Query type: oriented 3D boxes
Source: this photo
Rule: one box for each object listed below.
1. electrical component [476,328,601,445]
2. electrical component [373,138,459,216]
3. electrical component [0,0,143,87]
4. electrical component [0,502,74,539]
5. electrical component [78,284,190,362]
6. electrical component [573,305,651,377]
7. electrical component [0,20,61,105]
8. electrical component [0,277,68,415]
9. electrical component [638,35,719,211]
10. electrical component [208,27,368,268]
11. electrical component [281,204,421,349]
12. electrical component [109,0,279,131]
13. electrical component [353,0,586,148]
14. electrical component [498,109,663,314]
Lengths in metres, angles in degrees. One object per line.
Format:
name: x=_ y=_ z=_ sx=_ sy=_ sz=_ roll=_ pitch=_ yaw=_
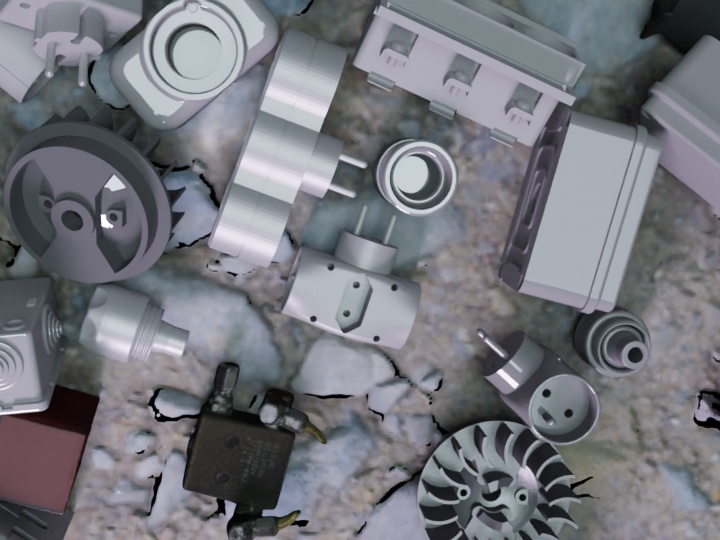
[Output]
electrical component: x=0.102 y=0.064 z=0.661 sx=0.079 sy=0.077 sz=0.043 roll=42 pitch=92 yaw=-10
electrical component: x=0.032 y=-0.057 z=0.647 sx=0.045 sy=0.055 sz=0.045 roll=-1 pitch=98 yaw=-6
electrical component: x=-0.159 y=-0.137 z=0.590 sx=0.066 sy=0.047 sz=0.076 roll=12 pitch=67 yaw=-36
electrical component: x=-0.245 y=0.200 z=0.636 sx=0.062 sy=0.089 sz=0.150 roll=37 pitch=93 yaw=-10
electrical component: x=-0.135 y=0.035 z=0.648 sx=0.062 sy=0.043 sz=0.043 roll=19 pitch=96 yaw=-10
electrical component: x=0.161 y=0.046 z=0.673 sx=0.043 sy=0.062 sz=0.043 roll=-1 pitch=98 yaw=-6
electrical component: x=-0.212 y=-0.138 z=0.614 sx=0.081 sy=0.043 sz=0.043 roll=40 pitch=92 yaw=-10
electrical component: x=-0.220 y=0.043 z=0.613 sx=0.100 sy=0.099 sz=0.048 roll=-5 pitch=111 yaw=-6
electrical component: x=0.224 y=-0.074 z=0.637 sx=0.113 sy=0.078 sz=0.057 roll=43 pitch=89 yaw=17
electrical component: x=-0.033 y=-0.066 z=0.640 sx=0.074 sy=0.052 sz=0.138 roll=20 pitch=96 yaw=-9
electrical component: x=0.000 y=0.000 z=0.658 sx=0.077 sy=0.043 sz=0.079 roll=18 pitch=96 yaw=-9
electrical component: x=-0.095 y=-0.125 z=0.621 sx=0.095 sy=0.059 sz=0.053 roll=-40 pitch=100 yaw=1
electrical component: x=0.062 y=-0.126 z=0.635 sx=0.121 sy=0.078 sz=0.063 roll=23 pitch=117 yaw=-9
electrical component: x=0.131 y=-0.036 z=0.650 sx=0.057 sy=0.078 sz=0.113 roll=15 pitch=96 yaw=-5
